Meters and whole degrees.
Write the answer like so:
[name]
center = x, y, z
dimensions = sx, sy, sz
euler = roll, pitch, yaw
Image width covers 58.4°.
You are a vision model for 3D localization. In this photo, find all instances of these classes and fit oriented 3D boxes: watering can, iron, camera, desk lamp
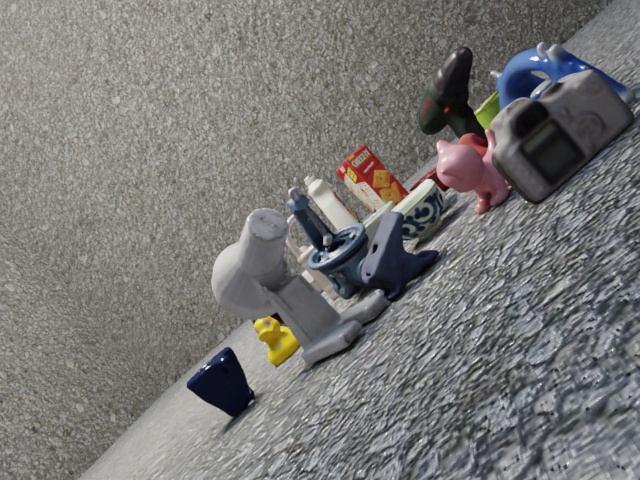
[watering can]
center = -0.004, 0.027, 1.230
dimensions = 0.172, 0.194, 0.101
euler = -40, 2, 46
[iron]
center = 0.320, -0.214, 0.796
dimensions = 0.118, 0.141, 0.258
euler = -42, 1, -2
[camera]
center = 0.255, -0.124, 0.666
dimensions = 0.143, 0.101, 0.137
euler = -42, 1, 5
[desk lamp]
center = -0.045, 0.064, 0.810
dimensions = 0.118, 0.213, 0.203
euler = -43, 2, -36

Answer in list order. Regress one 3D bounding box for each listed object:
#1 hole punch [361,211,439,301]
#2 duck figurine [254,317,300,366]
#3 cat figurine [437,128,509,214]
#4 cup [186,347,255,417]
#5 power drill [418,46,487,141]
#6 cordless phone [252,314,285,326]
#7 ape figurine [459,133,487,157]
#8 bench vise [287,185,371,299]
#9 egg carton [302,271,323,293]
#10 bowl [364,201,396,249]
[hole punch]
center = 0.095, 0.021, 0.792
dimensions = 0.101, 0.091, 0.108
euler = -42, 2, -6
[duck figurine]
center = -0.083, 0.176, 1.062
dimensions = 0.077, 0.086, 0.105
euler = -41, 2, 12
[cat figurine]
center = 0.215, -0.104, 0.790
dimensions = 0.128, 0.118, 0.067
euler = -42, 2, -21
[cup]
center = -0.145, 0.230, 0.912
dimensions = 0.092, 0.095, 0.117
euler = -43, 2, -38
[power drill]
center = 0.271, -0.222, 1.042
dimensions = 0.076, 0.208, 0.229
euler = -42, 2, -17
[cordless phone]
center = -0.116, 0.130, 1.342
dimensions = 0.147, 0.185, 0.094
euler = -41, 2, 10
[ape figurine]
center = 0.270, -0.141, 0.954
dimensions = 0.076, 0.092, 0.077
euler = -42, 2, -18
[bench vise]
center = 0.002, 0.011, 1.035
dimensions = 0.122, 0.219, 0.207
euler = -43, 2, -33
[egg carton]
center = 0.000, 0.098, 1.552
dimensions = 0.150, 0.069, 0.107
euler = -41, 2, 36
[bowl]
center = 0.123, -0.008, 1.294
dimensions = 0.167, 0.075, 0.167
euler = -42, 1, 2
